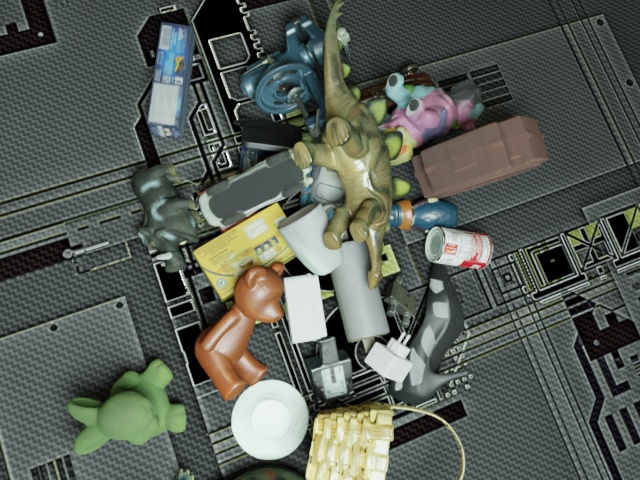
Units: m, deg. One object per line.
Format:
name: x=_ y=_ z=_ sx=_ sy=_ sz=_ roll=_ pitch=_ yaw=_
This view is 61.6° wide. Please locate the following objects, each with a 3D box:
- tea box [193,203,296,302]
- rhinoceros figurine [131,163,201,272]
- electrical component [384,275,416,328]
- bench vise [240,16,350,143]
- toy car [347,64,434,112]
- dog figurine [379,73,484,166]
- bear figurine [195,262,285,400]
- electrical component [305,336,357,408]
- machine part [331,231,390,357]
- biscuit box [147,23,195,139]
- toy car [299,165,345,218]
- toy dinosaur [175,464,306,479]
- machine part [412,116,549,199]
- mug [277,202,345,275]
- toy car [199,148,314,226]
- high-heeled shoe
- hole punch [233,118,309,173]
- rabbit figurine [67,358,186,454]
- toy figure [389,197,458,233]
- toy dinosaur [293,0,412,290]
tea box: x=-0.122 y=0.022 z=0.930 sx=0.170 sy=0.068 sz=0.098 roll=-30 pitch=84 yaw=-12
rhinoceros figurine: x=-0.265 y=-0.039 z=0.920 sx=0.112 sy=0.073 sz=0.190 roll=-20 pitch=82 yaw=-13
electrical component: x=0.145 y=0.108 z=0.960 sx=0.063 sy=0.021 sz=0.094 roll=39 pitch=41 yaw=-17
bench vise: x=-0.025 y=-0.281 z=0.971 sx=0.224 sy=0.128 sz=0.241 roll=-21 pitch=64 yaw=-4
toy car: x=0.131 y=-0.279 z=1.039 sx=0.202 sy=0.053 sz=0.089 roll=-21 pitch=79 yaw=-11
dog figurine: x=0.205 y=-0.216 z=1.003 sx=0.219 sy=0.191 sz=0.109 roll=2 pitch=42 yaw=-39
bear figurine: x=-0.108 y=0.136 z=0.862 sx=0.132 sy=0.120 sz=0.196 roll=45 pitch=103 yaw=13
electrical component: x=0.014 y=0.213 z=0.901 sx=0.075 sy=0.048 sz=0.119 roll=-16 pitch=103 yaw=-10
machine part: x=0.065 y=0.088 z=0.940 sx=0.079 sy=0.079 sz=0.243 roll=-12 pitch=79 yaw=-11
biscuit box: x=-0.269 y=-0.290 z=0.977 sx=0.059 sy=0.063 sz=0.202 roll=6 pitch=77 yaw=-6
toy car: x=0.028 y=-0.111 z=0.963 sx=0.109 sy=0.103 sz=0.161 roll=17 pitch=79 yaw=-6
toy dinosaur: x=-0.100 y=0.423 z=0.831 sx=0.405 sy=0.131 sz=0.192 roll=-14 pitch=81 yaw=-17
machine part: x=0.281 y=-0.139 z=0.938 sx=0.201 sy=0.201 sz=0.087 roll=-19 pitch=89 yaw=33
mug: x=-0.002 y=-0.003 z=0.889 sx=0.109 sy=0.081 sz=0.107 roll=-36 pitch=105 yaw=-30
toy car: x=-0.108 y=-0.087 z=0.903 sx=0.202 sy=0.056 sz=0.073 roll=-25 pitch=99 yaw=8
high-heeled shoe: x=0.181 y=0.163 z=0.962 sx=0.145 sy=0.086 sz=0.249 roll=-19 pitch=54 yaw=24
hole punch: x=-0.090 y=-0.157 z=0.969 sx=0.142 sy=0.092 sz=0.116 roll=4 pitch=37 yaw=-6
rabbit figurine: x=-0.292 y=0.250 z=0.806 sx=0.159 sy=0.170 sz=0.121 roll=-12 pitch=80 yaw=-11
toy figure: x=0.176 y=-0.044 z=0.993 sx=0.154 sy=0.058 sz=0.064 roll=0 pitch=76 yaw=-5
toy dinosaur: x=0.053 y=-0.149 z=0.859 sx=0.198 sy=0.105 sz=0.470 roll=-26 pitch=107 yaw=-52
